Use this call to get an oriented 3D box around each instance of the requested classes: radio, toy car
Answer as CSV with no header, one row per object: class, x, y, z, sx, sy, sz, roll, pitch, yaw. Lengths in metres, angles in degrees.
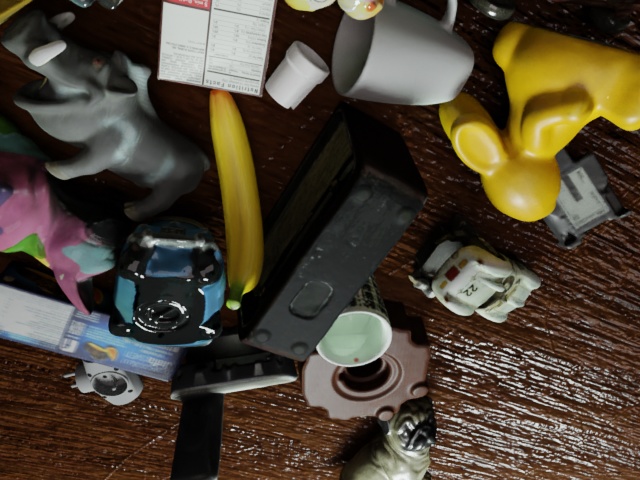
radio,-0.001,-0.002,0.515,0.073,0.131,0.229,22,119,-22
toy car,0.186,0.049,0.585,0.201,0.056,0.073,18,117,-50
toy car,0.204,-0.207,0.412,0.202,0.053,0.089,-7,152,-27
toy car,-0.147,0.031,0.527,0.109,0.103,0.161,3,134,-13

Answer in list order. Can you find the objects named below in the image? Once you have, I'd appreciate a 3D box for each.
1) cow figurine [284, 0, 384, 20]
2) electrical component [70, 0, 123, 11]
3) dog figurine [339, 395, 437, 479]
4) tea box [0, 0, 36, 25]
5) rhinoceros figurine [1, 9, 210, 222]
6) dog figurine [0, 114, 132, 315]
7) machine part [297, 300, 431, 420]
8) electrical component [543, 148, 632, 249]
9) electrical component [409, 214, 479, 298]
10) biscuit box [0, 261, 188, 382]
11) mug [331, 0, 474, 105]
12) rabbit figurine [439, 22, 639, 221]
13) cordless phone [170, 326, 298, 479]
cow figurine,-0.023,-0.215,0.366,0.098,0.068,0.167,-23,86,22
electrical component,-0.134,-0.223,0.357,0.058,0.115,0.134,29,114,-22
dog figurine,0.085,0.305,0.769,0.172,0.121,0.190,-13,111,-3
tea box,-0.243,-0.178,0.339,0.068,0.170,0.098,-28,125,12
rhinoceros figurine,-0.176,-0.099,0.448,0.112,0.073,0.190,-31,130,19
dog figurine,-0.285,-0.019,0.483,0.192,0.109,0.219,-23,127,7
machine part,0.055,0.155,0.676,0.179,0.056,0.179,-3,123,-5
electrical component,0.253,-0.057,0.557,0.075,0.048,0.119,-36,85,13
electrical component,0.143,0.023,0.603,0.078,0.045,0.102,27,117,-22
biscuit box,-0.244,0.089,0.578,0.202,0.063,0.059,22,100,-21
mug,0.077,-0.164,0.450,0.107,0.081,0.109,6,128,-25
rabbit figurine,0.192,-0.096,0.482,0.162,0.122,0.173,7,122,-4
cordless phone,-0.096,0.185,0.597,0.147,0.184,0.088,-8,120,-2
